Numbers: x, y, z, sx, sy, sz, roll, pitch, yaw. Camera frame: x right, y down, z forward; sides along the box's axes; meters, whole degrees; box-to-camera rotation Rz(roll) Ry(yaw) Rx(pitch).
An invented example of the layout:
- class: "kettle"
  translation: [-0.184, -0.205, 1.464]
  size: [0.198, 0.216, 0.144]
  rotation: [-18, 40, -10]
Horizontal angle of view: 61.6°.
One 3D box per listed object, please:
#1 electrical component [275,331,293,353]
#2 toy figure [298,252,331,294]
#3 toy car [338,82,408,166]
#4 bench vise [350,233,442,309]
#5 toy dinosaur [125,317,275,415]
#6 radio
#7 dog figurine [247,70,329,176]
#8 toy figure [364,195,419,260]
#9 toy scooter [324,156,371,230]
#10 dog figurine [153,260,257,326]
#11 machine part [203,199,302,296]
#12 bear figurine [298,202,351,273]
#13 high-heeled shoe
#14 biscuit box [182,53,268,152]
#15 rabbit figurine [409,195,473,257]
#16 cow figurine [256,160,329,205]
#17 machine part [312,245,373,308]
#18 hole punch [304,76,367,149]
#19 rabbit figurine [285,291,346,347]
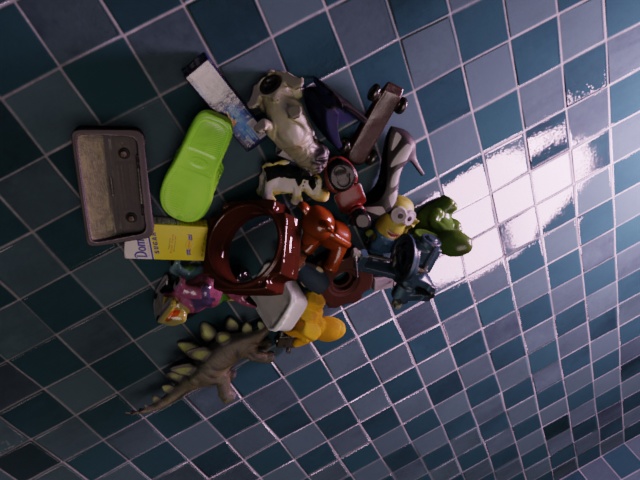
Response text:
- class: "electrical component"
  translation: [-0.093, 0.276, 1.484]
  size: [0.063, 0.021, 0.094]
  rotation: [2, 121, -22]
- class: "toy figure"
  translation: [-0.043, 0.069, 1.310]
  size: [0.154, 0.058, 0.064]
  rotation: [44, 83, -10]
- class: "toy car"
  translation: [0.117, -0.258, 1.205]
  size: [0.089, 0.053, 0.202]
  rotation: [19, 117, -19]
- class: "bench vise"
  translation: [0.177, 0.069, 1.304]
  size: [0.240, 0.129, 0.223]
  rotation: [11, 134, -19]
- class: "toy dinosaur"
  translation: [-0.283, 0.323, 1.397]
  size: [0.471, 0.105, 0.198]
  rotation: [-43, 119, -2]
- class: "radio"
  translation: [-0.405, -0.109, 1.062]
  size: [0.131, 0.073, 0.229]
  rotation: [-6, 112, -17]
- class: "dog figurine"
  translation: [-0.054, -0.240, 1.115]
  size: [0.121, 0.172, 0.190]
  rotation: [-9, 155, 21]
- class: "toy figure"
  translation: [0.171, -0.031, 1.355]
  size: [0.082, 0.089, 0.180]
  rotation: [-3, 133, -41]
- class: "toy scooter"
  translation: [0.060, -0.114, 1.244]
  size: [0.075, 0.135, 0.183]
  rotation: [-25, 108, 2]
- class: "dog figurine"
  translation: [-0.263, 0.132, 1.278]
  size: [0.219, 0.109, 0.191]
  rotation: [18, 112, -32]
- class: "machine part"
  translation: [-0.147, 0.017, 1.163]
  size: [0.202, 0.201, 0.087]
  rotation: [-2, 165, 25]
- class: "bear figurine"
  translation: [-0.001, -0.008, 1.243]
  size: [0.132, 0.120, 0.195]
  rotation: [-56, 160, 8]
- class: "high-heeled shoe"
  translation: [0.133, -0.148, 1.275]
  size: [0.249, 0.086, 0.145]
  rotation: [-39, 110, 12]
- class: "biscuit box"
  translation: [-0.186, -0.271, 1.074]
  size: [0.059, 0.063, 0.202]
  rotation: [-37, 127, 4]
- class: "rabbit figurine"
  translation: [0.308, -0.019, 1.357]
  size: [0.159, 0.170, 0.121]
  rotation: [-18, 125, -11]
- class: "cow figurine"
  translation: [-0.054, -0.133, 1.214]
  size: [0.167, 0.068, 0.098]
  rotation: [1, 115, -22]
- class: "machine part"
  translation: [0.056, 0.099, 1.408]
  size: [0.179, 0.056, 0.179]
  rotation: [-11, 125, -16]
- class: "hole punch"
  translation: [0.018, -0.265, 1.119]
  size: [0.092, 0.142, 0.115]
  rotation: [-45, 137, 15]
- class: "rabbit figurine"
  translation: [-0.017, 0.227, 1.395]
  size: [0.173, 0.122, 0.162]
  rotation: [21, 141, -35]
